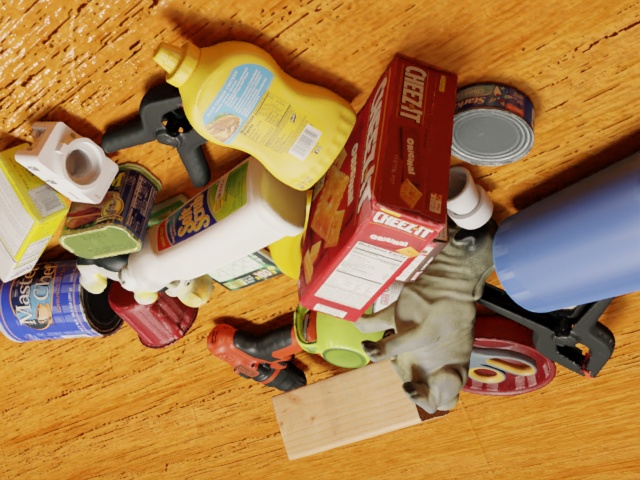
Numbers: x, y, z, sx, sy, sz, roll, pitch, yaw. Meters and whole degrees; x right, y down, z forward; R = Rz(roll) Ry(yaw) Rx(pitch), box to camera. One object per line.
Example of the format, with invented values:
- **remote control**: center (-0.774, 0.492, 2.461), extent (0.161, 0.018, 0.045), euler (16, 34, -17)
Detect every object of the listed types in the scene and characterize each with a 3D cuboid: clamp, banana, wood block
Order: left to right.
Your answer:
- **clamp**: center (-0.158, -0.114, 1.071), extent (0.120, 0.039, 0.172), euler (12, 150, -9)
- **banana**: center (-0.024, -0.005, 1.205), extent (0.069, 0.037, 0.198), euler (16, 148, -9)
- **wood block**: center (0.052, 0.218, 1.406), extent (0.206, 0.090, 0.090), euler (-23, 167, 29)
- **clamp**: center (0.272, 0.099, 1.225), extent (0.165, 0.036, 0.210), euler (0, 147, 25)

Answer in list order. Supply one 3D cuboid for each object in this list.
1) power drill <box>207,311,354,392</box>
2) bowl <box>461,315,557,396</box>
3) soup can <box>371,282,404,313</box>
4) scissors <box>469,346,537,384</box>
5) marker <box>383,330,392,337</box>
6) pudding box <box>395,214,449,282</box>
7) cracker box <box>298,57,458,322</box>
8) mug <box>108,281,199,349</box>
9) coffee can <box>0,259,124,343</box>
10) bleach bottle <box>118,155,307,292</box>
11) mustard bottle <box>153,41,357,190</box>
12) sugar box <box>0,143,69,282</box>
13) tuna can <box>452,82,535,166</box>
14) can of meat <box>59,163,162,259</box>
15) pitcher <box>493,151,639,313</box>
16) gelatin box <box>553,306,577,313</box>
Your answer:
- **power drill**: center (-0.034, 0.156, 1.452), extent (0.188, 0.057, 0.184), euler (-19, 142, 37)
- **bowl**: center (0.216, 0.139, 1.347), extent (0.162, 0.055, 0.162), euler (6, 148, 4)
- **soup can**: center (0.115, 0.064, 1.246), extent (0.102, 0.068, 0.068), euler (9, 149, 4)
- **scissors**: center (0.162, 0.137, 1.284), extent (0.201, 0.016, 0.096), euler (15, 149, -12)
- **marker**: center (0.088, 0.128, 1.405), extent (0.121, 0.020, 0.020), euler (24, 146, -21)
- **pudding box**: center (0.093, -0.027, 1.061), extent (0.039, 0.113, 0.090), euler (8, 149, -16)
- **cracker box**: center (0.049, -0.042, 1.002), extent (0.072, 0.164, 0.214), euler (16, 149, -13)
- **mug**: center (-0.208, 0.083, 1.341), extent (0.093, 0.117, 0.081), euler (-40, 132, -4)
- **coffee can**: center (-0.332, 0.077, 1.370), extent (0.140, 0.102, 0.102), euler (-6, 145, 25)
- **bleach bottle**: center (-0.126, -0.002, 1.140), extent (0.251, 0.102, 0.068), euler (-30, 130, 31)
- **mustard bottle**: center (-0.067, -0.127, 0.981), extent (0.191, 0.058, 0.096), euler (28, 110, -25)
- **sugar box**: center (-0.347, -0.028, 1.219), extent (0.093, 0.048, 0.176), euler (58, 146, 6)
- **tuna can**: center (0.156, -0.107, 0.989), extent (0.086, 0.033, 0.086), euler (8, 149, 5)
- **can of meat**: center (-0.234, -0.030, 1.184), extent (0.102, 0.084, 0.057), euler (-10, 143, 31)
- **pitcher**: center (0.295, -0.005, 1.032), extent (0.149, 0.144, 0.243), euler (53, 140, -9)
- **gelatin box**: center (0.282, 0.058, 1.222), extent (0.073, 0.030, 0.089), euler (12, 149, 0)
